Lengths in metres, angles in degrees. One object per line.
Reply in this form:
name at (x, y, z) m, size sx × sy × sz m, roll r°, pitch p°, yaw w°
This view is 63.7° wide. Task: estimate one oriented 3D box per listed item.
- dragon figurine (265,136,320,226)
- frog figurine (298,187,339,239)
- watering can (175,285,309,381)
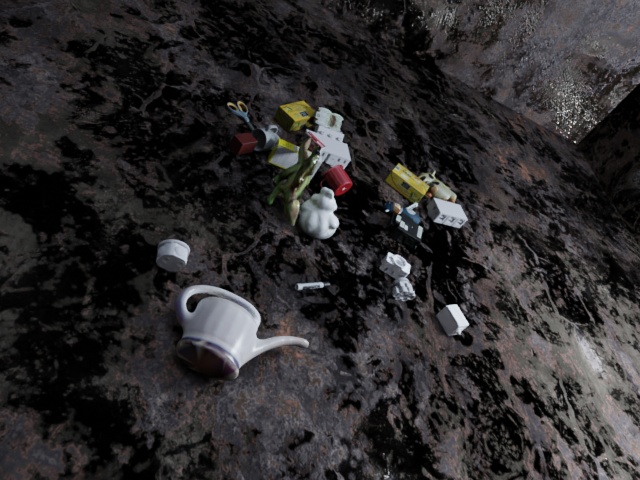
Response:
dragon figurine at (-0.054, -0.222, 1.667) m, size 0.121 × 0.418 × 0.240 m, roll 27°, pitch -27°, yaw -20°
frog figurine at (0.005, -0.084, 1.666) m, size 0.138 × 0.156 × 0.125 m, roll 39°, pitch 38°, yaw 5°
watering can at (-0.195, 0.234, 1.222) m, size 0.347 × 0.102 × 0.230 m, roll 29°, pitch 39°, yaw -8°
